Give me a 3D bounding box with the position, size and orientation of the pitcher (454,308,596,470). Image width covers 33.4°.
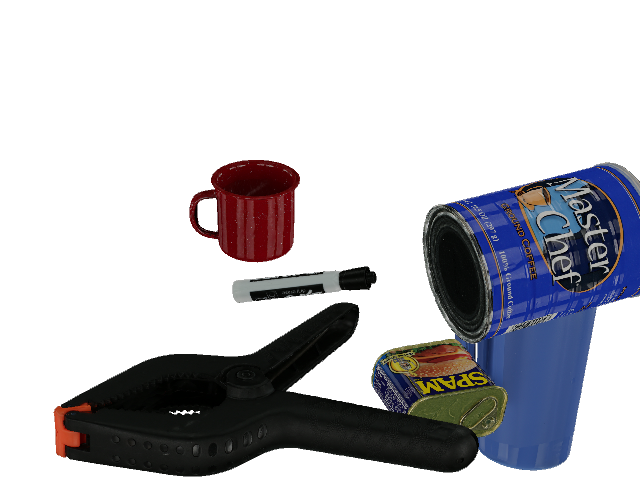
[{"bbox_3d":[0.225,0.127,1.179,0.149,0.243,0.145,6,17,12],"label":"pitcher"}]

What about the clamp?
[{"bbox_3d":[-0.039,0.083,0.587,0.209,0.036,0.165,-3,23,-15],"label":"clamp"}]

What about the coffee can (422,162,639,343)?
[{"bbox_3d":[0.159,0.008,0.777,0.140,0.103,0.103,-14,4,-16],"label":"coffee can"}]

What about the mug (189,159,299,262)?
[{"bbox_3d":[-0.080,-0.029,1.130,0.117,0.081,0.093,-5,30,-11],"label":"mug"}]

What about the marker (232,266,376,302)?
[{"bbox_3d":[-0.013,0.036,0.869,0.121,0.020,0.020,-7,-2,19],"label":"marker"}]

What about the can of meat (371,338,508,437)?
[{"bbox_3d":[0.108,0.139,0.989,0.102,0.057,0.084,-6,31,-21],"label":"can of meat"}]
